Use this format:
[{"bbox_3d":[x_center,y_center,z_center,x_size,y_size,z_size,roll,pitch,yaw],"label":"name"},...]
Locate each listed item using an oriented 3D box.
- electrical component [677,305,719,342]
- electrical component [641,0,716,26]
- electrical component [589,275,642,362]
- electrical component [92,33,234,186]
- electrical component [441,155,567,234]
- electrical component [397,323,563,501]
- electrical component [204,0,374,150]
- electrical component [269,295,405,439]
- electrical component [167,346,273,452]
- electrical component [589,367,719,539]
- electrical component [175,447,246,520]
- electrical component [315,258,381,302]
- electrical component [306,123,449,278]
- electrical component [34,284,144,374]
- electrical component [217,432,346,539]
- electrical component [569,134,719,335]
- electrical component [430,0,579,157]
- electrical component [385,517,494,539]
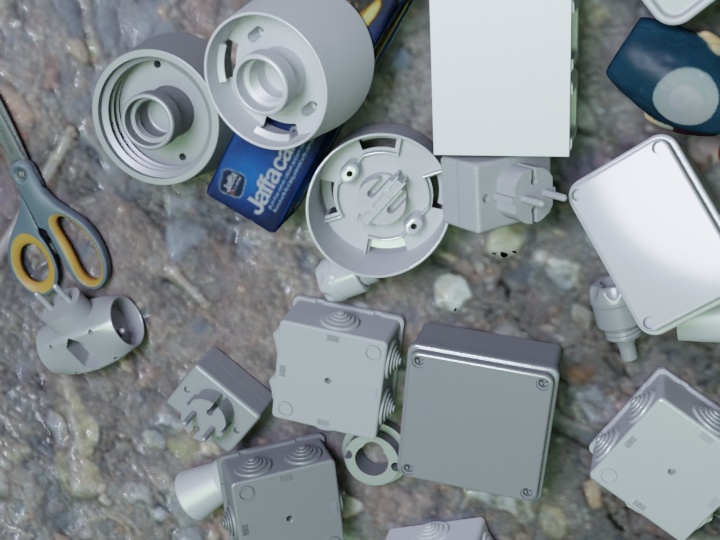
[{"bbox_3d":[0.242,0.032,0.735,0.046,0.040,0.040,-1,110,22],"label":"electrical component"},{"bbox_3d":[0.182,-0.201,0.654,0.054,0.059,0.095,-37,96,24],"label":"electrical component"},{"bbox_3d":[0.183,0.035,0.755,0.035,0.035,0.061,-11,109,20],"label":"electrical component"},{"bbox_3d":[-0.141,-0.113,0.779,0.108,0.060,0.108,5,111,14],"label":"electrical component"},{"bbox_3d":[0.103,-0.053,0.711,0.077,0.066,0.047,24,124,53],"label":"electrical component"},{"bbox_3d":[0.089,0.104,0.796,0.109,0.056,0.108,9,112,13],"label":"electrical component"},{"bbox_3d":[-0.048,-0.129,0.692,0.099,0.064,0.099,14,122,23],"label":"electrical component"},{"bbox_3d":[-0.018,0.075,0.820,0.100,0.048,0.099,11,113,12],"label":"electrical component"},{"bbox_3d":[-0.116,0.110,0.846,0.066,0.076,0.047,40,115,-1],"label":"electrical component"},{"bbox_3d":[0.224,0.134,0.772,0.100,0.048,0.099,36,115,1],"label":"electrical component"},{"bbox_3d":[-0.115,0.174,0.890,0.065,0.044,0.044,-29,100,19],"label":"electrical component"},{"bbox_3d":[0.000,0.000,0.795,0.061,0.035,0.035,-19,103,19],"label":"electrical component"},{"bbox_3d":[0.015,-0.051,0.752,0.099,0.064,0.099,3,115,6],"label":"electrical component"},{"bbox_3d":[-0.228,0.041,0.863,0.077,0.043,0.079,-20,127,22],"label":"electrical component"},{"bbox_3d":[-0.061,0.186,0.853,0.100,0.048,0.099,-11,109,-15],"label":"electrical component"},{"bbox_3d":[0.196,-0.023,0.699,0.078,0.057,0.113,-32,80,24],"label":"electrical component"},{"bbox_3d":[0.095,-0.154,0.695,0.089,0.061,0.150,2,110,15],"label":"electrical component"},{"bbox_3d":[0.067,0.249,0.860,0.100,0.048,0.099,-13,106,20],"label":"electrical component"}]
